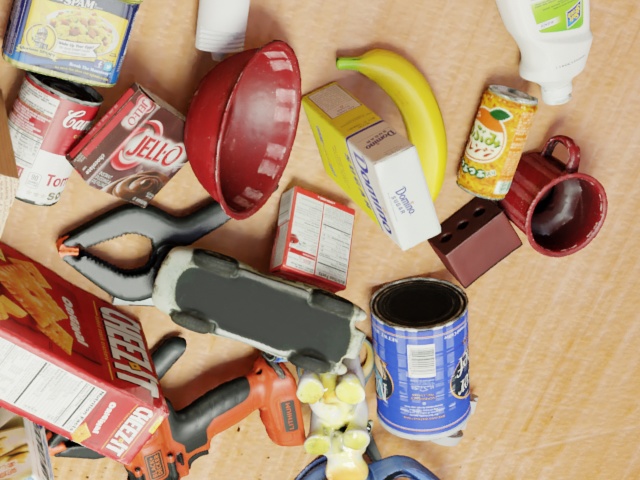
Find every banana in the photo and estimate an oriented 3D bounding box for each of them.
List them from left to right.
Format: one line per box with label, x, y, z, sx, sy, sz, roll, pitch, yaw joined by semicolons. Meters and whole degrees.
banana;0.086;-0.114;1.039;0.070;0.037;0.197;-24;121;13

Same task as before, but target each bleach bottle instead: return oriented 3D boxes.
bleach bottle;0.201;-0.240;1.002;0.102;0.068;0.251;-21;123;-9

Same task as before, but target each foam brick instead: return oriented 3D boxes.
foam brick;0.159;0.000;1.112;0.078;0.053;0.051;-38;122;0

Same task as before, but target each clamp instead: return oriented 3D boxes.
clamp;-0.191;0.180;1.081;0.171;0.039;0.120;-28;118;-7
clamp;-0.141;0.024;1.012;0.209;0.036;0.164;-3;103;-18

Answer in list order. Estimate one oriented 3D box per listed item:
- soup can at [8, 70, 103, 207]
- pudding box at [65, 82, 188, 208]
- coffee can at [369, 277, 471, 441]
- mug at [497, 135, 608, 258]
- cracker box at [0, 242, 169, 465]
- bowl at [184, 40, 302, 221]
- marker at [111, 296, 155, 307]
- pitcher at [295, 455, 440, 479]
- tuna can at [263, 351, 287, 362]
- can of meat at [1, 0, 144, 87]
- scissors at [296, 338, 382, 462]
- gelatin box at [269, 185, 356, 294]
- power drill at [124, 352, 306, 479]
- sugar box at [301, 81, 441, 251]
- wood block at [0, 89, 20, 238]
soup can;-0.236;-0.088;0.910;0.068;0.068;0.102;19;108;-27
pudding box;-0.157;-0.080;0.928;0.090;0.039;0.113;-45;164;6
coffee can;0.107;0.124;1.124;0.102;0.103;0.140;-13;119;-14
mug;0.237;-0.051;1.096;0.093;0.081;0.117;-1;116;-20
cracker box;-0.245;0.086;0.939;0.213;0.164;0.072;34;102;-30
bowl;-0.074;-0.102;0.943;0.055;0.161;0.162;17;115;18
marker;-0.143;0.058;1.047;0.121;0.020;0.020;5;113;-22
pitcher;0.084;0.344;1.212;0.242;0.149;0.145;40;58;-35
tuna can;-0.036;0.078;1.058;0.033;0.086;0.086;-1;116;-18
can of meat;-0.206;-0.180;0.884;0.102;0.057;0.084;12;113;-25
scissors;0.050;0.177;1.180;0.096;0.016;0.201;-41;122;3
gelatin box;-0.007;0.001;1.036;0.073;0.030;0.089;21;64;-27
power drill;-0.108;0.207;1.081;0.187;0.057;0.184;-22;126;-22
sugar box;0.042;-0.070;0.959;0.048;0.176;0.093;-26;122;-7
wood block;-0.295;-0.058;0.822;0.090;0.206;0.090;16;109;-26
